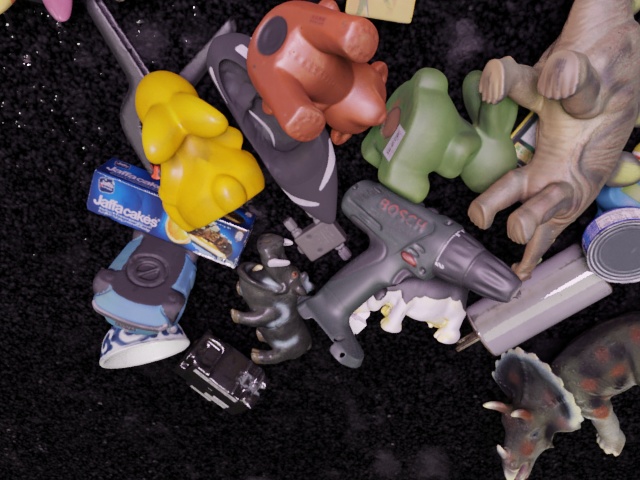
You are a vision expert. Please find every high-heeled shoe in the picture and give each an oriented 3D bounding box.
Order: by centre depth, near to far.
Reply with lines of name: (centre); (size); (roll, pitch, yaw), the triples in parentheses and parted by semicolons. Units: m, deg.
high-heeled shoe: (-0.040, -0.109, 0.592); (0.086, 0.145, 0.248); (-29, 107, 10)

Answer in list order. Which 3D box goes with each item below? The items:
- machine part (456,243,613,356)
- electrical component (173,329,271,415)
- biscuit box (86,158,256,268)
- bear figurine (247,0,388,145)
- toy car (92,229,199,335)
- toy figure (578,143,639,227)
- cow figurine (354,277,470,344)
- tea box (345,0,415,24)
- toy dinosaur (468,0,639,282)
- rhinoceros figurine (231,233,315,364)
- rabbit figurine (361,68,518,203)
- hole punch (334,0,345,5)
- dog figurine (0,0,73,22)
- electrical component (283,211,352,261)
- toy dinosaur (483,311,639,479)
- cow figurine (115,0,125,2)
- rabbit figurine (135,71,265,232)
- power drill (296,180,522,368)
machine part: (0.282, 0.079, 0.702); (0.243, 0.079, 0.079); (-36, 108, 17)
electrical component: (-0.143, 0.190, 0.761); (0.115, 0.058, 0.134); (41, 149, -6)
biscuit box: (-0.187, -0.036, 0.685); (0.203, 0.063, 0.059); (21, 113, -7)
bear figurine: (0.021, -0.148, 0.540); (0.120, 0.132, 0.195); (-52, 144, 12)
toy car: (-0.222, 0.061, 0.692); (0.109, 0.162, 0.103); (20, 133, -8)
toy figure: (0.388, -0.072, 0.622); (0.089, 0.082, 0.180); (25, 110, -21)
cow figurine: (0.112, 0.071, 0.713); (0.167, 0.068, 0.098); (13, 110, -6)
tea box: (0.069, -0.305, 0.522); (0.068, 0.098, 0.169); (8, 117, 1)
toy dinosaur: (0.261, -0.149, 0.531); (0.198, 0.105, 0.470); (-14, 125, -28)
rhinoceros figurine: (-0.060, 0.083, 0.727); (0.112, 0.073, 0.190); (-8, 115, 9)
rabbit figurine: (0.155, -0.116, 0.614); (0.170, 0.121, 0.159); (18, 108, -22)
hole punch: (-0.014, -0.293, 0.521); (0.092, 0.116, 0.142); (3, 116, -3)
dog figurine: (-0.289, -0.323, 0.499); (0.108, 0.191, 0.219); (1, 100, -4)
electrical component: (-0.001, -0.002, 0.711); (0.063, 0.021, 0.094); (-34, 110, 18)
toy dinosaur: (0.396, 0.166, 0.711); (0.405, 0.131, 0.192); (-36, 117, 9)
cow figurine: (-0.154, -0.319, 0.537); (0.195, 0.085, 0.127); (-40, 105, 16)
rabbit figurine: (-0.145, -0.101, 0.575); (0.122, 0.162, 0.173); (-28, 96, -3)
power drill: (0.082, 0.051, 0.629); (0.232, 0.086, 0.207); (45, 106, 26)
